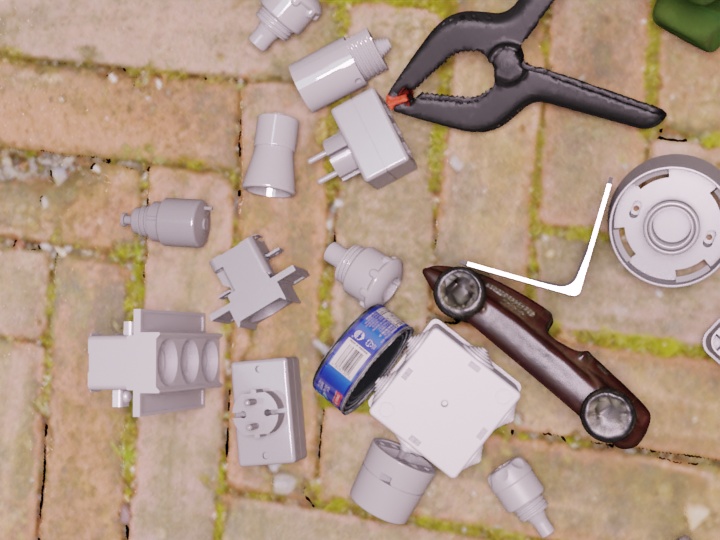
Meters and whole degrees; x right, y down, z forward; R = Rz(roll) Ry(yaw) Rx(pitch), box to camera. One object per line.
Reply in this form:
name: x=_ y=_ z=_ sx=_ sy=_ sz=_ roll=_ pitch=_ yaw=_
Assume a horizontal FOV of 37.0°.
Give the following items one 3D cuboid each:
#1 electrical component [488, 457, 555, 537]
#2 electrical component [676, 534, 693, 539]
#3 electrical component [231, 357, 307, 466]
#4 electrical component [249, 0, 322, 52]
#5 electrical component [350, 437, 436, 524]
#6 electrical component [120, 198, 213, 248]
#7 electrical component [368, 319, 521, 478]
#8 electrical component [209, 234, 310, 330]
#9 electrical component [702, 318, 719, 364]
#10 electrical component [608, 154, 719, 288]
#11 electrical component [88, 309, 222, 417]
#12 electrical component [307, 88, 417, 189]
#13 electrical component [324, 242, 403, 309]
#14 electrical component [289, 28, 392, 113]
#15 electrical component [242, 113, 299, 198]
electrical component: x=0.127 y=0.176 z=0.822 sx=0.035 sy=0.035 sz=0.061 roll=-35 pitch=83 yaw=8
electrical component: x=0.235 y=0.236 z=0.772 sx=0.051 sy=0.080 sz=0.080 roll=-30 pitch=81 yaw=14
electrical component: x=-0.077 y=0.112 z=0.849 sx=0.047 sy=0.076 sz=0.083 roll=-6 pitch=85 yaw=12
electrical component: x=-0.066 y=-0.209 z=0.886 sx=0.048 sy=0.048 sz=0.062 roll=46 pitch=103 yaw=11
electrical component: x=0.024 y=0.164 z=0.836 sx=0.055 sy=0.055 sz=0.047 roll=28 pitch=96 yaw=13
electrical component: x=-0.161 y=-0.040 z=0.896 sx=0.078 sy=0.040 sz=0.040 roll=4 pitch=87 yaw=13
electrical component: x=0.065 y=0.099 z=0.826 sx=0.100 sy=0.048 sz=0.099 roll=38 pitch=94 yaw=2
electrical component: x=-0.087 y=0.010 z=0.876 sx=0.081 sy=0.042 sz=0.063 roll=-31 pitch=77 yaw=8
electrical component: x=0.314 y=0.038 z=0.780 sx=0.078 sy=0.057 sz=0.113 roll=43 pitch=95 yaw=11
electrical component: x=0.236 y=-0.036 z=0.811 sx=0.099 sy=0.064 sz=0.099 roll=3 pitch=100 yaw=17
electrical component: x=-0.161 y=0.072 z=0.847 sx=0.063 sy=0.121 sz=0.078 roll=-1 pitch=86 yaw=15
electrical component: x=-0.005 y=-0.096 z=0.862 sx=0.077 sy=0.047 sz=0.065 roll=-27 pitch=81 yaw=9
electrical component: x=0.000 y=0.000 z=0.857 sx=0.062 sy=0.048 sz=0.048 roll=32 pitch=93 yaw=21
electrical component: x=-0.012 y=-0.165 z=0.871 sx=0.081 sy=0.043 sz=0.043 roll=-26 pitch=81 yaw=9
electrical component: x=-0.071 y=-0.095 z=0.881 sx=0.044 sy=0.044 sz=0.065 roll=6 pitch=83 yaw=12
